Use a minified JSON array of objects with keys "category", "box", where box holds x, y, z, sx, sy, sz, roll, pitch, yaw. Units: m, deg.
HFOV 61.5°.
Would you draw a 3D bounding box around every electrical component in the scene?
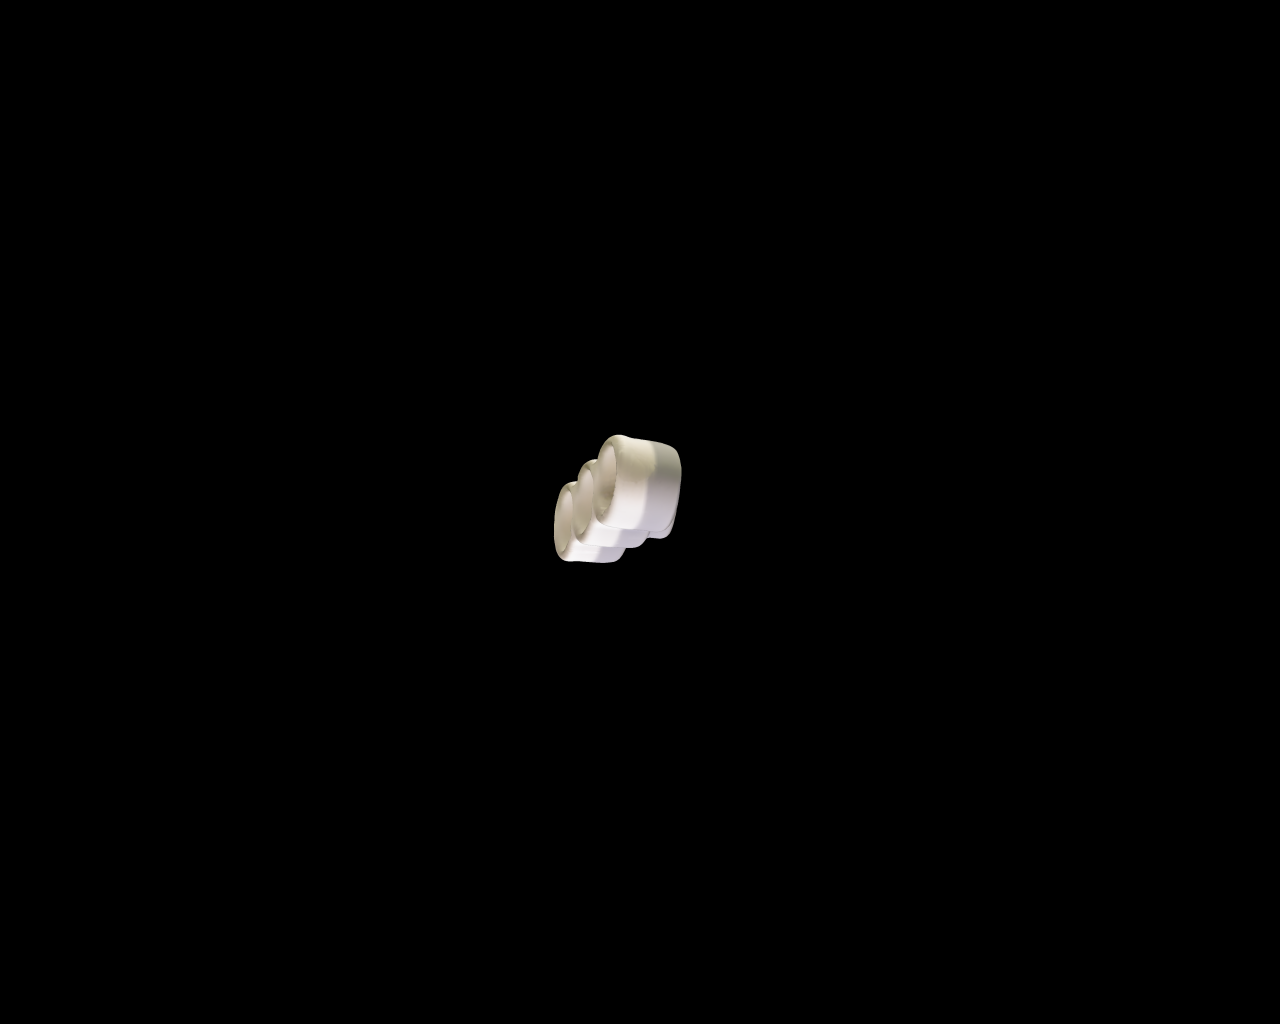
[{"category":"electrical component","box":[0.001,-0.003,0.650,0.074,0.052,0.138,6,-17,-19]}]
